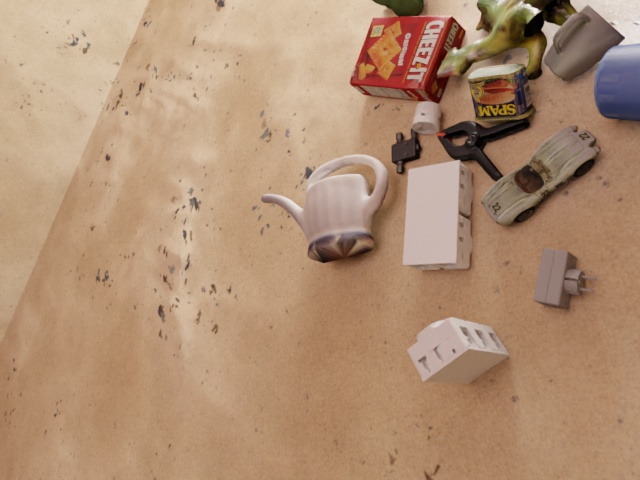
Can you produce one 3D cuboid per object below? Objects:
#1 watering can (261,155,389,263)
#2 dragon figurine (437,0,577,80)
[{"bbox_3d":[0.003,-0.056,1.117,0.345,0.228,0.103,-17,-26,35],"label":"watering can"},{"bbox_3d":[0.375,-0.447,0.935,0.121,0.406,0.248,27,21,-39],"label":"dragon figurine"}]
